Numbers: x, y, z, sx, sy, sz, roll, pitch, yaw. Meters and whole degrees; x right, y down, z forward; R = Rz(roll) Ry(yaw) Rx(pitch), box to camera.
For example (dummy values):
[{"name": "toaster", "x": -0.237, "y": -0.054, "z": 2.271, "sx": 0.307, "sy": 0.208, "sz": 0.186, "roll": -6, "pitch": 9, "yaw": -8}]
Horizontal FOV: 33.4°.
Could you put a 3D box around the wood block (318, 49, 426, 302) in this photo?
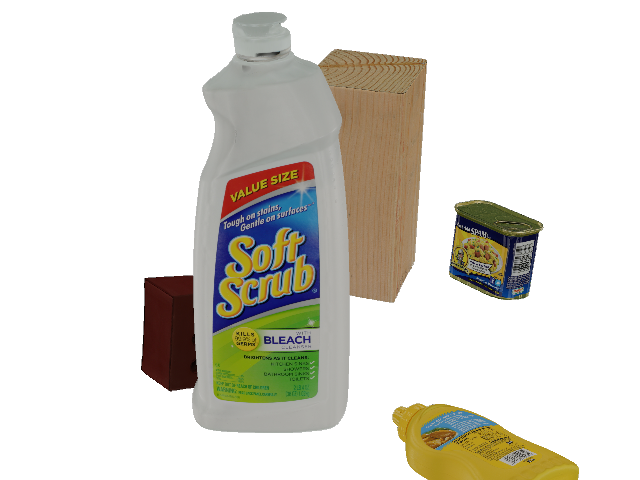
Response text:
[{"name": "wood block", "x": 0.039, "y": -0.058, "z": 0.974, "sx": 0.091, "sy": 0.206, "sz": 0.090, "roll": 10, "pitch": 31, "yaw": 16}]

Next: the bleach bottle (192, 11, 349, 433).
[{"name": "bleach bottle", "x": -0.035, "y": -0.007, "z": 0.627, "sx": 0.102, "sy": 0.251, "sz": 0.068, "roll": 0, "pitch": 26, "yaw": 6}]

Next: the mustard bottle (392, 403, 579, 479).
[{"name": "mustard bottle", "x": 0.136, "y": 0.198, "z": 0.988, "sx": 0.096, "sy": 0.058, "sz": 0.192, "roll": -16, "pitch": 25, "yaw": -35}]

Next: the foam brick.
[{"name": "foam brick", "x": -0.106, "y": 0.071, "z": 0.837, "sx": 0.052, "sy": 0.078, "sz": 0.051, "roll": -4, "pitch": 14, "yaw": -34}]

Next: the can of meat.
[{"name": "can of meat", "x": 0.193, "y": 0.011, "z": 1.189, "sx": 0.057, "sy": 0.084, "sz": 0.102, "roll": -11, "pitch": 26, "yaw": -37}]
